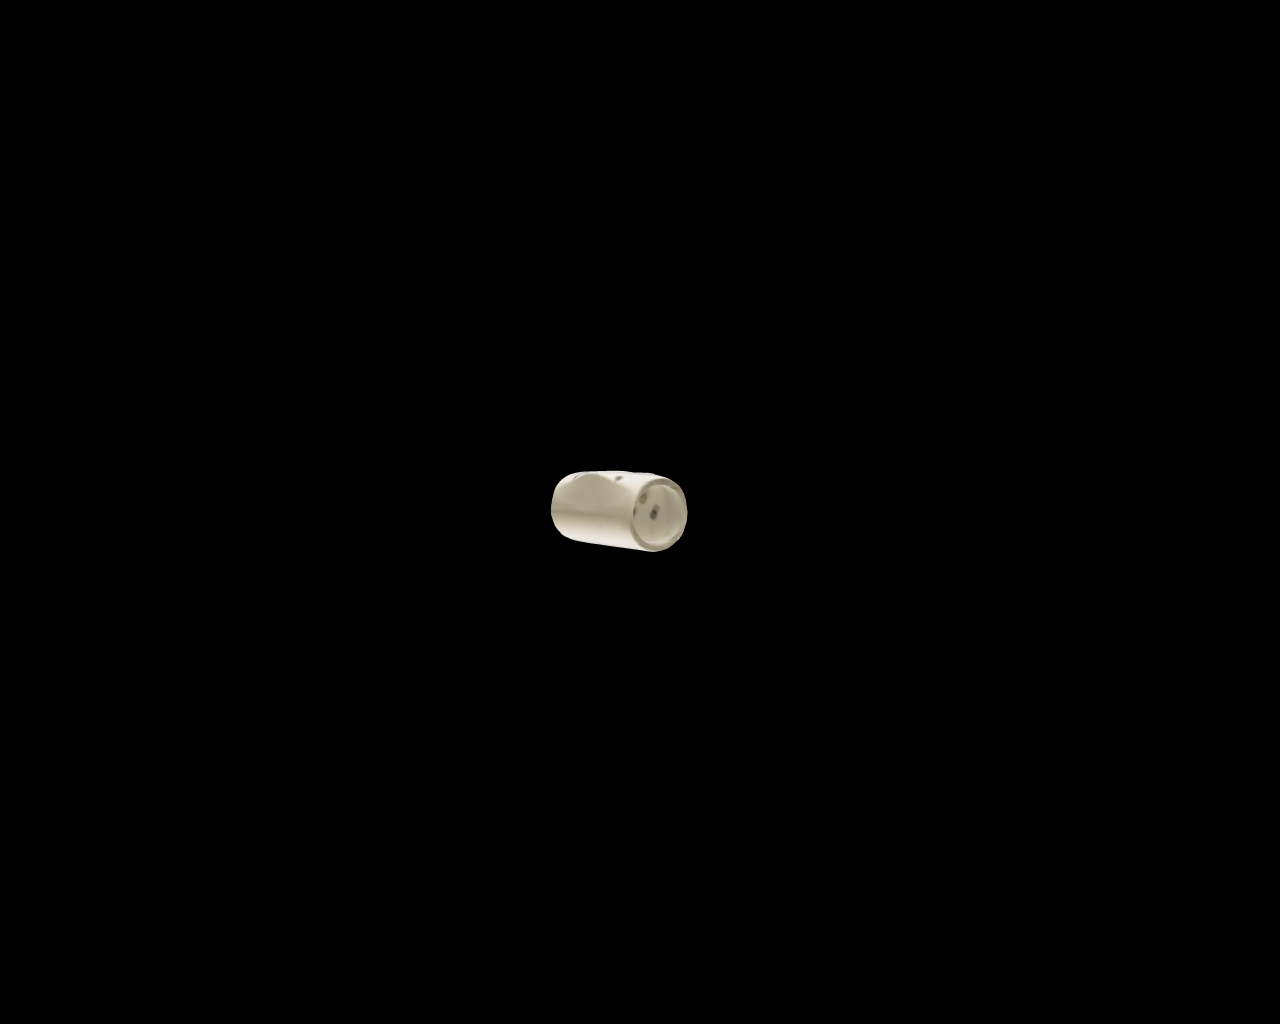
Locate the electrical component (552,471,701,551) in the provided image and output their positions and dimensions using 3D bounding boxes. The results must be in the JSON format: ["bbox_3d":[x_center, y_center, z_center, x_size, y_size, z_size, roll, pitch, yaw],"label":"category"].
[{"bbox_3d":[0.001,-0.003,0.650,0.079,0.043,0.077,-4,6,-39],"label":"electrical component"}]
